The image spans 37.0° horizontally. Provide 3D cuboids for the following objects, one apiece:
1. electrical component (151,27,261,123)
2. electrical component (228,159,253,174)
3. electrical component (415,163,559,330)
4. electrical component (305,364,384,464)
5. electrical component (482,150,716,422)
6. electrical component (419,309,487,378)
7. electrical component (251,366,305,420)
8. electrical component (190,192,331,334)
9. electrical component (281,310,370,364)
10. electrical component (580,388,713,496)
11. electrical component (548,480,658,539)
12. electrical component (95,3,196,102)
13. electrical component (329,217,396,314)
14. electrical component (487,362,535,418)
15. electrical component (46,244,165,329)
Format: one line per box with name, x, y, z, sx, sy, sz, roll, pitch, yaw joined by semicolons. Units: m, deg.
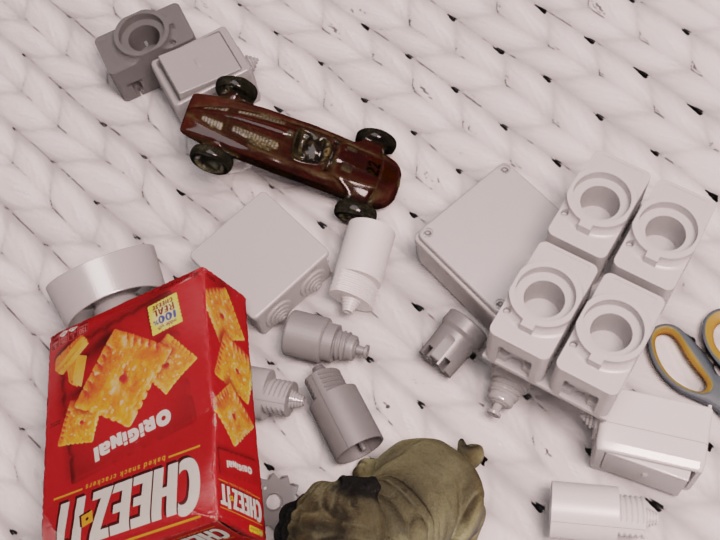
electrical component;-0.141;-0.185;1.026;0.096;0.061;0.061;-28;65;-6
electrical component;-0.122;-0.124;1.002;0.066;0.048;0.055;-5;65;-22
electrical component;0.122;-0.017;0.921;0.109;0.056;0.108;-39;67;-11
electrical component;-0.018;0.113;0.884;0.043;0.043;0.081;-27;65;-6
electrical component;0.187;0.006;0.833;0.105;0.060;0.186;27;67;15
electrical component;0.077;0.062;0.900;0.040;0.040;0.046;38;81;21
electrical component;-0.086;0.103;0.897;0.081;0.043;0.043;9;67;11
electrical component;-0.085;-0.005;0.943;0.100;0.048;0.100;-42;68;-12
electrical component;-0.031;0.060;0.912;0.078;0.040;0.040;13;68;12
electrical component;0.218;0.133;0.838;0.096;0.061;0.061;11;67;12
electrical component;0.187;0.187;0.827;0.081;0.043;0.043;4;66;8
electrical component;-0.206;-0.215;1.050;0.089;0.055;0.050;-26;65;-5
electrical component;0.000;0.000;0.934;0.043;0.043;0.081;12;67;12
electrical component;0.126;0.085;0.882;0.040;0.040;0.078;24;71;16
electrical component;-0.217;0.015;0.926;0.099;0.099;0.064;-24;71;-5
